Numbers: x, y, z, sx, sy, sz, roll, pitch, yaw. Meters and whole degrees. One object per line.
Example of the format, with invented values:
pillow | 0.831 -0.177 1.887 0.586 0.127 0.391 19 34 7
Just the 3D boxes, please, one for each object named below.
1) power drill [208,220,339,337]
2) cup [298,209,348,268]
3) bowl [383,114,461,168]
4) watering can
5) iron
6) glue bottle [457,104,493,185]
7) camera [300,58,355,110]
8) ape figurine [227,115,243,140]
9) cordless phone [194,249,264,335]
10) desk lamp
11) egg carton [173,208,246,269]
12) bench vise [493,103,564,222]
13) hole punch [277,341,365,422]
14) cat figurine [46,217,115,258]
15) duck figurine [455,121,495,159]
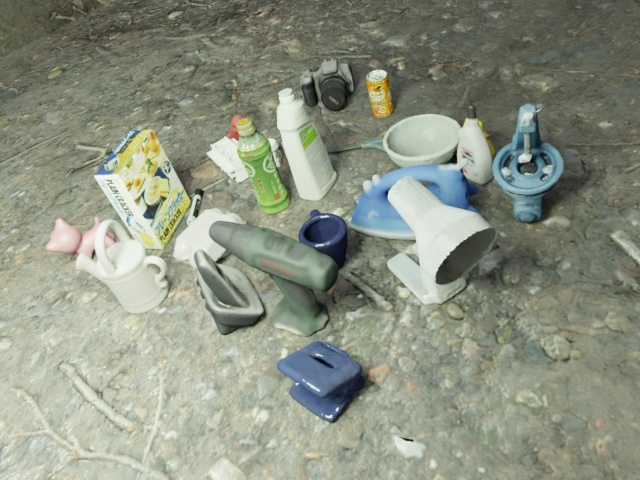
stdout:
power drill | -0.067 0.064 0.965 0.228 0.209 0.076 11 50 29
cup | 0.010 0.004 1.086 0.091 0.095 0.117 -21 42 -3
bowl | 0.224 -0.197 1.238 0.167 0.075 0.167 -10 43 10
watering can | -0.385 0.048 1.105 0.173 0.194 0.100 -20 42 -1
iron | 0.168 -0.085 1.089 0.257 0.142 0.118 -6 44 14
glue bottle | 0.303 -0.193 1.132 0.037 0.173 0.077 -36 45 -18
camera | 0.018 -0.407 1.512 0.143 0.101 0.136 -10 43 9
ape figurine | -0.200 -0.275 1.456 0.077 0.092 0.076 27 59 39
cordless phone | -0.181 0.065 1.022 0.094 0.185 0.147 -29 43 -11
desk lamp | 0.183 0.009 0.932 0.118 0.214 0.202 -31 43 -13
egg carton | -0.227 -0.001 1.194 0.107 0.069 0.150 16 53 32
bench vise | 0.368 -0.170 1.050 0.121 0.220 0.207 -13 42 6
hole punch | 0.002 0.203 0.882 0.108 0.091 0.101 23 56 36
cat figurine | -0.535 -0.005 1.270 0.128 0.118 0.067 -30 43 -13
duck figurine | 0.324 -0.219 1.217 0.077 0.086 0.104 -31 44 -14
